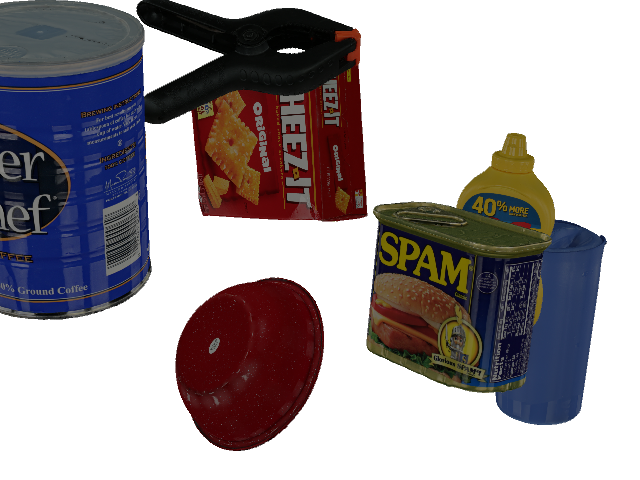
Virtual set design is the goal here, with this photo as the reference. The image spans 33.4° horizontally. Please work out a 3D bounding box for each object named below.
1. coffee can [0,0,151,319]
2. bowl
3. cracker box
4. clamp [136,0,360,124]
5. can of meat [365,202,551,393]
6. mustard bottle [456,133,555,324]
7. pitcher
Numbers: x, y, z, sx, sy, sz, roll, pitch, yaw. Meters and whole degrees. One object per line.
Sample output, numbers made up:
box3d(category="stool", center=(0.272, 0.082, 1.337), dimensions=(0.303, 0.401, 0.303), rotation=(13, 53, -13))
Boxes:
box3d(category="coffee can", center=(-0.142, -0.044, 0.563), dimensions=(0.103, 0.140, 0.103), rotation=(2, 29, -1))
box3d(category="bowl", center=(-0.076, 0.099, 0.933), dimensions=(0.162, 0.162, 0.055), rotation=(0, -23, 43))
box3d(category="cracker box", center=(-0.051, -0.105, 1.137), dimensions=(0.071, 0.164, 0.214), rotation=(-10, 9, -40))
box3d(category="clamp", center=(-0.059, -0.146, 0.793), dimensions=(0.171, 0.120, 0.039), rotation=(-10, -30, -11))
box3d(category="can of meat", center=(0.073, 0.030, 0.596), dimensions=(0.057, 0.084, 0.102), rotation=(-7, 18, -40))
box3d(category="mustard bottle", center=(0.181, -0.012, 1.060), dimensions=(0.096, 0.192, 0.058), rotation=(12, 20, 21))
box3d(category="pitcher", center=(0.268, 0.103, 1.326), dimensions=(0.149, 0.243, 0.144), rotation=(6, 19, 18))
